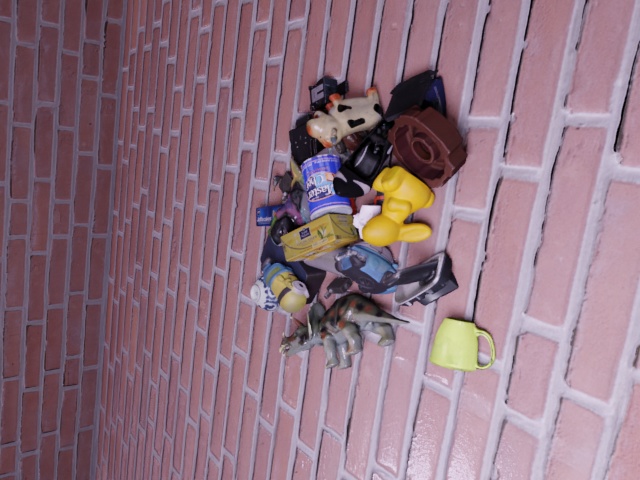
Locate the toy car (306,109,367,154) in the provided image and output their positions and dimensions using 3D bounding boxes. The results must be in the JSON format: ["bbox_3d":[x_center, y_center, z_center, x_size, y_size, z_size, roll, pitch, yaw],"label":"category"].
[{"bbox_3d":[0.042,-0.287,1.379,0.202,0.089,0.053,46,160,44],"label":"toy car"}]

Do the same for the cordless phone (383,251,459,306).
[{"bbox_3d":[0.184,0.092,1.125,0.146,0.184,0.089,-39,65,44],"label":"cordless phone"}]

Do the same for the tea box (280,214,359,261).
[{"bbox_3d":[-0.003,-0.004,1.321,0.170,0.098,0.068,-25,74,36],"label":"tea box"}]

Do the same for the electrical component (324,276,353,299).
[{"bbox_3d":[0.052,0.118,1.376,0.063,0.094,0.021,-5,121,53],"label":"electrical component"}]

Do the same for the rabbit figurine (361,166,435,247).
[{"bbox_3d":[0.163,-0.056,1.177,0.173,0.162,0.122,-56,20,-6],"label":"rabbit figurine"}]

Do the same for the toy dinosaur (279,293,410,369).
[{"bbox_3d":[0.065,0.204,1.340,0.405,0.131,0.192,-38,61,38],"label":"toy dinosaur"}]

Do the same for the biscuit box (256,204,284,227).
[{"bbox_3d":[-0.117,-0.073,1.609,0.203,0.059,0.062,-3,88,52],"label":"biscuit box"}]

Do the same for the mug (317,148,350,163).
[{"bbox_3d":[0.032,-0.196,1.405,0.107,0.080,0.110,-41,54,33],"label":"mug"}]

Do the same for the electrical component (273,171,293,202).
[{"bbox_3d":[-0.101,-0.160,1.601,0.078,0.045,0.102,-55,50,38],"label":"electrical component"}]

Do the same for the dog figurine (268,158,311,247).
[{"bbox_3d":[-0.067,-0.108,1.466,0.108,0.192,0.219,84,169,-80],"label":"dog figurine"}]

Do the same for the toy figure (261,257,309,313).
[{"bbox_3d":[-0.098,0.122,1.453,0.180,0.082,0.089,40,117,40],"label":"toy figure"}]

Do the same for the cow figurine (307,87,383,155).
[{"bbox_3d":[0.060,-0.282,1.283,0.085,0.195,0.127,121,132,-68],"label":"cow figurine"}]

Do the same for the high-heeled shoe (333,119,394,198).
[{"bbox_3d":[0.109,-0.189,1.203,0.086,0.249,0.145,31,125,4],"label":"high-heeled shoe"}]

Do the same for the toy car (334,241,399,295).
[{"bbox_3d":[0.117,0.055,1.265,0.109,0.161,0.103,-26,32,53],"label":"toy car"}]

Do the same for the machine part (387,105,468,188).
[{"bbox_3d":[0.221,-0.193,1.108,0.179,0.056,0.179,42,161,18],"label":"machine part"}]

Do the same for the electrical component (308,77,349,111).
[{"bbox_3d":[0.022,-0.394,1.444,0.119,0.048,0.074,-5,87,53],"label":"electrical component"}]

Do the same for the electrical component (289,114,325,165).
[{"bbox_3d":[-0.032,-0.280,1.505,0.115,0.058,0.134,-15,78,49],"label":"electrical component"}]

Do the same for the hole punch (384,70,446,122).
[{"bbox_3d":[0.217,-0.296,1.178,0.142,0.092,0.116,-13,52,54],"label":"hole punch"}]

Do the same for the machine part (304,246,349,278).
[{"bbox_3d":[0.031,0.046,1.408,0.243,0.079,0.079,12,100,51],"label":"machine part"}]

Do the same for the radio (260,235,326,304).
[{"bbox_3d":[-0.084,0.077,1.559,0.230,0.073,0.131,51,128,41],"label":"radio"}]
